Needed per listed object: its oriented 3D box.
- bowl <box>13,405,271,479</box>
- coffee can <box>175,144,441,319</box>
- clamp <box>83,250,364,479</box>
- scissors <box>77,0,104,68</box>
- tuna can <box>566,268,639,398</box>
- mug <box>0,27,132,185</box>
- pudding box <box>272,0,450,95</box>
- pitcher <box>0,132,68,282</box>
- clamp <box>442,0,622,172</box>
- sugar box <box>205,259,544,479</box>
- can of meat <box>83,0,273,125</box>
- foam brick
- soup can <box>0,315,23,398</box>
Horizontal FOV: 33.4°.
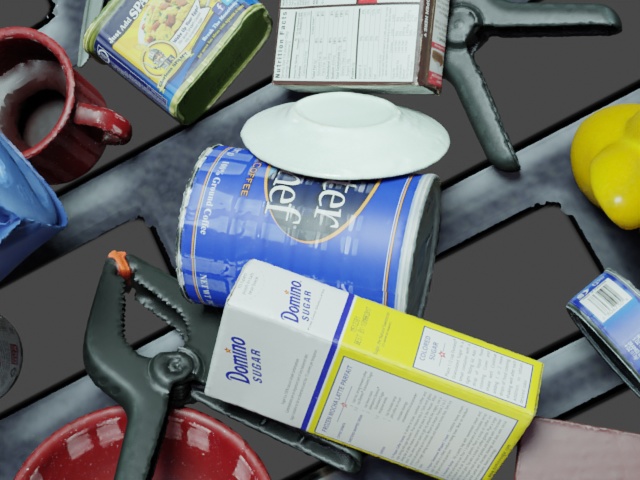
[{"bbox_3d":[-0.106,0.179,0.640,0.162,0.055,0.162,4,48,-4],"label":"bowl"},{"bbox_3d":[-0.004,0.001,0.653,0.140,0.102,0.103,9,80,13],"label":"coffee can"},{"bbox_3d":[-0.095,0.094,0.655,0.164,0.036,0.210,-24,58,-27],"label":"clamp"},{"bbox_3d":[-0.135,-0.226,0.774,0.096,0.016,0.202,-8,77,10],"label":"scissors"},{"bbox_3d":[0.181,0.059,0.612,0.034,0.086,0.086,-40,74,3],"label":"tuna can"},{"bbox_3d":[-0.181,-0.083,0.718,0.117,0.081,0.093,8,80,13],"label":"mug"},{"bbox_3d":[0.026,-0.141,0.688,0.114,0.039,0.090,6,93,34],"label":"pudding box"},{"bbox_3d":[-0.272,0.019,0.594,0.243,0.149,0.145,-43,87,2],"label":"pitcher"},{"bbox_3d":[0.093,-0.124,0.694,0.172,0.039,0.120,28,86,23],"label":"clamp"},{"bbox_3d":[0.027,0.079,0.610,0.176,0.093,0.048,22,47,3],"label":"sugar box"},{"bbox_3d":[-0.095,-0.141,0.727,0.084,0.057,0.102,39,89,14],"label":"can of meat"},{"bbox_3d":[0.152,0.134,0.619,0.078,0.053,0.051,8,80,13],"label":"foam brick"},{"bbox_3d":[-0.244,0.071,0.687,0.068,0.102,0.068,-3,77,11],"label":"soup can"}]
